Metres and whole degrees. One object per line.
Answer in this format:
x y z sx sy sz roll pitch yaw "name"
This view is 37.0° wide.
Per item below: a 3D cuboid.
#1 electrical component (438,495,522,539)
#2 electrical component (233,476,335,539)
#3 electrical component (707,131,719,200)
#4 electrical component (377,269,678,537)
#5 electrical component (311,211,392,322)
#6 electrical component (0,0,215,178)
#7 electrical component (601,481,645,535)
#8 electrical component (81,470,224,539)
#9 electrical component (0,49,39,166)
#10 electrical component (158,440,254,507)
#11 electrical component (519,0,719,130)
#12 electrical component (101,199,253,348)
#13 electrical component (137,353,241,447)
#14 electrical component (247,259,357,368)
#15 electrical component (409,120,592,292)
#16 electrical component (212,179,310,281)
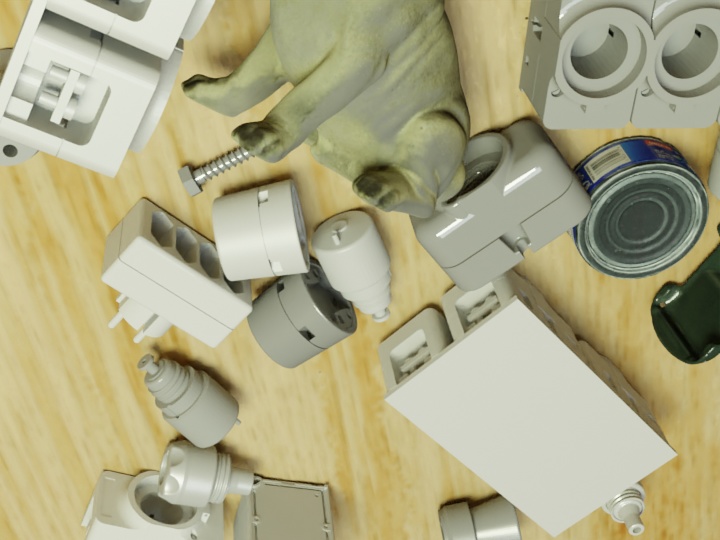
0.089 0.193 0.800 0.055 0.045 0.045 -11 124 -1 "electrical component"
-0.054 0.201 0.752 0.062 0.096 0.061 10 122 -14 "electrical component"
0.240 -0.066 0.645 0.055 0.055 0.047 0 127 -8 "electrical component"
0.111 0.086 0.723 0.105 0.060 0.186 -39 120 17 "electrical component"
0.000 0.000 0.660 0.040 0.040 0.078 -21 124 6 "electrical component"
-0.104 -0.132 0.469 0.060 0.186 0.105 21 118 -21 "electrical component"
0.193 0.168 0.788 0.035 0.061 0.035 -4 124 -6 "electrical component"
-0.144 0.179 0.752 0.089 0.050 0.055 17 120 -19 "electrical component"
-0.185 -0.085 0.566 0.045 0.055 0.045 -4 124 -6 "electrical component"
-0.105 0.141 0.737 0.062 0.043 0.043 13 121 -18 "electrical component"
0.172 -0.128 0.588 0.150 0.061 0.089 -2 124 -8 "electrical component"
-0.121 0.015 0.648 0.083 0.047 0.076 35 112 -27 "electrical component"
-0.113 0.082 0.698 0.040 0.040 0.078 -34 122 14 "electrical component"
-0.037 0.028 0.666 0.047 0.055 0.055 -35 122 19 "electrical component"
0.079 -0.041 0.637 0.095 0.053 0.059 -34 122 14 "electrical component"
-0.058 -0.022 0.629 0.047 0.055 0.055 -10 124 3 "electrical component"
